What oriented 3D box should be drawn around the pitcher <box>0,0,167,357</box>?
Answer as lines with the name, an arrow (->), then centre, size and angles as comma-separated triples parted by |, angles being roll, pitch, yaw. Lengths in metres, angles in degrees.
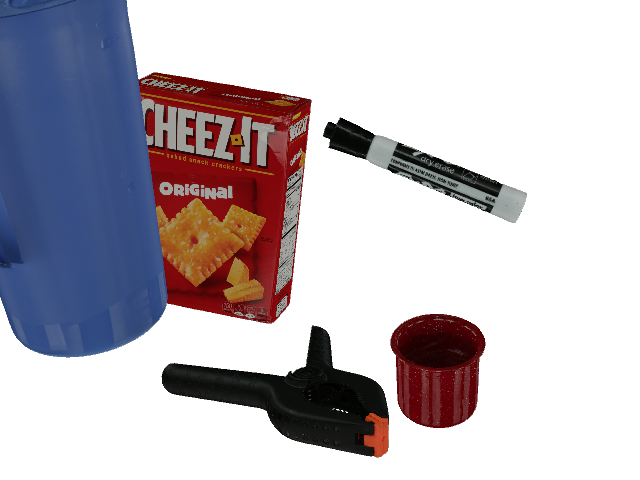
pitcher -> -0.176, -0.046, 0.674 | 0.149, 0.243, 0.145 | -10, 28, -7

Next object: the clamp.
clamp -> -0.007, 0.119, 0.869 | 0.164, 0.036, 0.210 | -16, 22, -39

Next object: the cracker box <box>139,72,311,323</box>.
cracker box -> -0.105, -0.039, 1.022 | 0.164, 0.214, 0.072 | 11, 22, 12

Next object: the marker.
marker -> 0.058, -0.041, 0.611 | 0.121, 0.020, 0.020 | 23, 2, 5

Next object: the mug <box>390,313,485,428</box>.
mug -> 0.125, 0.128, 1.079 | 0.093, 0.081, 0.117 | 20, 39, 33
